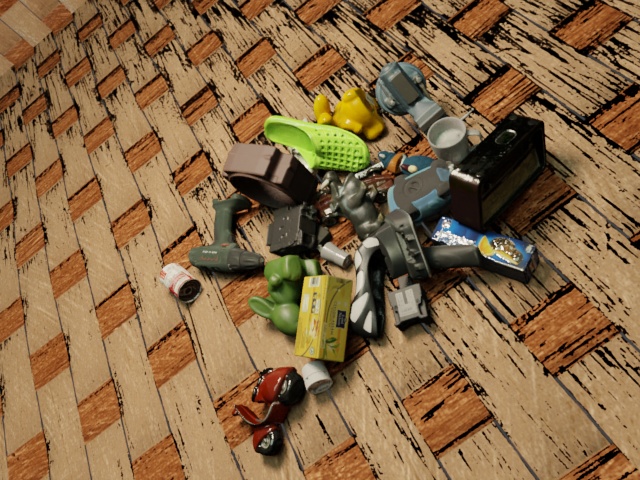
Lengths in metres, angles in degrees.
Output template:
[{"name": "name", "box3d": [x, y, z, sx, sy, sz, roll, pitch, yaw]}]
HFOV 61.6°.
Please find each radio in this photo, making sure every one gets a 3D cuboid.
[{"name": "radio", "box3d": [0.350, -0.136, 1.050, 0.229, 0.130, 0.073, -43, 46, -21]}]

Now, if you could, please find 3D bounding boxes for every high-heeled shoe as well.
[{"name": "high-heeled shoe", "box3d": [0.132, 0.080, 1.121, 0.145, 0.086, 0.248, 38, 91, 37]}]

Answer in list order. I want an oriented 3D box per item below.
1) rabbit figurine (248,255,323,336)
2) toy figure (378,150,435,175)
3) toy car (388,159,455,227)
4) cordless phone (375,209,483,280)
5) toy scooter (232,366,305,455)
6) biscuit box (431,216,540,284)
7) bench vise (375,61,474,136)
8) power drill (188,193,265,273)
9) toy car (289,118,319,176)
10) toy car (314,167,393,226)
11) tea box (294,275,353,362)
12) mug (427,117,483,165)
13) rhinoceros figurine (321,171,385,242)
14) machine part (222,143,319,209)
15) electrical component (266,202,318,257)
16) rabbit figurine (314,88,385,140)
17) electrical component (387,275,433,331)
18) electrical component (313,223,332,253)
[{"name": "rabbit figurine", "box3d": [-0.082, 0.130, 1.195, 0.159, 0.121, 0.170, -11, 74, 28]}, {"name": "toy figure", "box3d": [0.199, -0.172, 1.233, 0.155, 0.064, 0.057, 18, 88, 34]}, {"name": "toy car", "box3d": [0.231, -0.094, 1.145, 0.162, 0.102, 0.109, -28, 50, 26]}, {"name": "cordless phone", "box3d": [0.216, 0.006, 1.052, 0.184, 0.146, 0.089, -6, 25, 39]}, {"name": "toy scooter", "box3d": [-0.116, 0.341, 1.119, 0.135, 0.075, 0.184, 13, 75, 36]}, {"name": "biscuit box", "box3d": [0.321, 0.017, 1.059, 0.203, 0.062, 0.059, 22, 74, 36]}, {"name": "bench vise", "box3d": [0.216, -0.329, 1.265, 0.129, 0.223, 0.241, -53, 17, 14]}, {"name": "power drill", "box3d": [-0.226, -0.011, 1.381, 0.232, 0.086, 0.207, -9, 67, 28]}, {"name": "toy car", "box3d": [-0.047, -0.242, 1.416, 0.073, 0.056, 0.202, -23, 55, 17]}, {"name": "toy car", "box3d": [0.076, -0.106, 1.275, 0.202, 0.053, 0.089, -23, 52, 18]}, {"name": "tea box", "box3d": [0.007, 0.161, 1.111, 0.098, 0.068, 0.169, -9, 71, 58]}, {"name": "mug", "box3d": [0.299, -0.207, 1.169, 0.110, 0.107, 0.081, -10, 61, 20]}, {"name": "rhinoceros figurine", "box3d": [0.079, -0.080, 1.207, 0.112, 0.073, 0.190, -40, 77, 24]}, {"name": "machine part", "box3d": [-0.123, -0.148, 1.314, 0.202, 0.200, 0.087, 10, 71, 33]}, {"name": "electrical component", "box3d": [-0.071, -0.020, 1.284, 0.134, 0.058, 0.115, -17, 59, 41]}, {"name": "rabbit figurine", "box3d": [0.053, -0.293, 1.347, 0.173, 0.162, 0.122, -30, 64, 34]}, {"name": "electrical component", "box3d": [0.180, 0.119, 1.092, 0.075, 0.047, 0.119, -17, 58, 20]}, {"name": "electrical component", "box3d": [-0.003, -0.004, 1.277, 0.063, 0.021, 0.094, -47, 44, -2]}]
